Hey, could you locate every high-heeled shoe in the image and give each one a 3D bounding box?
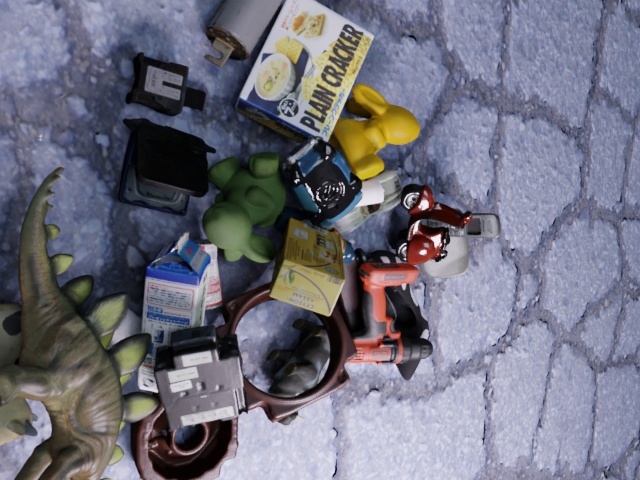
[{"bbox_3d":[0.142,0.144,1.040,0.145,0.086,0.248,18,64,-53],"label":"high-heeled shoe"}]

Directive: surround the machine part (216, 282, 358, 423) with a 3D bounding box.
[{"bbox_3d":[-0.057,0.168,0.860,0.201,0.087,0.201,-22,76,-18],"label":"machine part"}]

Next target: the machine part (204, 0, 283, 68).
[{"bbox_3d":[-0.108,-0.375,0.856,0.079,0.079,0.243,35,73,-30],"label":"machine part"}]

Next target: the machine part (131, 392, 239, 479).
[{"bbox_3d":[-0.211,0.301,0.845,0.179,0.056,0.179,-3,96,-33],"label":"machine part"}]

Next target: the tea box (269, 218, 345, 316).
[{"bbox_3d":[-0.018,0.037,0.833,0.098,0.170,0.068,20,112,-6],"label":"tea box"}]

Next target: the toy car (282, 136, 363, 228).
[{"bbox_3d":[-0.010,-0.104,0.881,0.109,0.103,0.161,-42,131,-1],"label":"toy car"}]

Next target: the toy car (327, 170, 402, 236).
[{"bbox_3d":[0.078,-0.070,1.012,0.202,0.056,0.073,-29,109,-29],"label":"toy car"}]

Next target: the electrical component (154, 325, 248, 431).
[{"bbox_3d":[-0.160,0.182,0.729,0.115,0.058,0.134,-8,115,-12],"label":"electrical component"}]

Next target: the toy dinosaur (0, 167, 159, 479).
[{"bbox_3d":[-0.313,0.155,0.661,0.198,0.105,0.470,-27,114,-50],"label":"toy dinosaur"}]

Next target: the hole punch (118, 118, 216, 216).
[{"bbox_3d":[-0.232,-0.103,0.797,0.142,0.092,0.116,12,57,-31],"label":"hole punch"}]

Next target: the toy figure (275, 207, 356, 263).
[{"bbox_3d":[-0.003,-0.002,0.941,0.154,0.058,0.064,29,115,-9],"label":"toy figure"}]

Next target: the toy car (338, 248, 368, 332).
[{"bbox_3d":[0.059,0.105,1.013,0.089,0.053,0.202,-20,104,-12],"label":"toy car"}]

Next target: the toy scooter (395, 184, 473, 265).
[{"bbox_3d":[0.219,-0.021,1.037,0.075,0.135,0.183,-66,161,-51],"label":"toy scooter"}]

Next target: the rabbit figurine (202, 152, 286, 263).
[{"bbox_3d":[-0.128,-0.037,0.824,0.170,0.121,0.158,-60,147,-54],"label":"rabbit figurine"}]

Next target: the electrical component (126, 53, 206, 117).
[{"bbox_3d":[-0.224,-0.224,0.807,0.119,0.048,0.074,14,86,-32],"label":"electrical component"}]

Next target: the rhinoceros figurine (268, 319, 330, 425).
[{"bbox_3d":[-0.033,0.232,0.955,0.112,0.073,0.190,45,67,-39],"label":"rhinoceros figurine"}]

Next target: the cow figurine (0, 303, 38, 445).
[{"bbox_3d":[-0.414,0.177,0.688,0.127,0.086,0.195,17,83,-27],"label":"cow figurine"}]

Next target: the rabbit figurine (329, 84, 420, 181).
[{"bbox_3d":[0.094,-0.196,0.981,0.173,0.122,0.162,-23,83,-10],"label":"rabbit figurine"}]

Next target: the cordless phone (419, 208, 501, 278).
[{"bbox_3d":[0.286,0.007,1.080,0.089,0.184,0.146,-11,99,-37],"label":"cordless phone"}]
